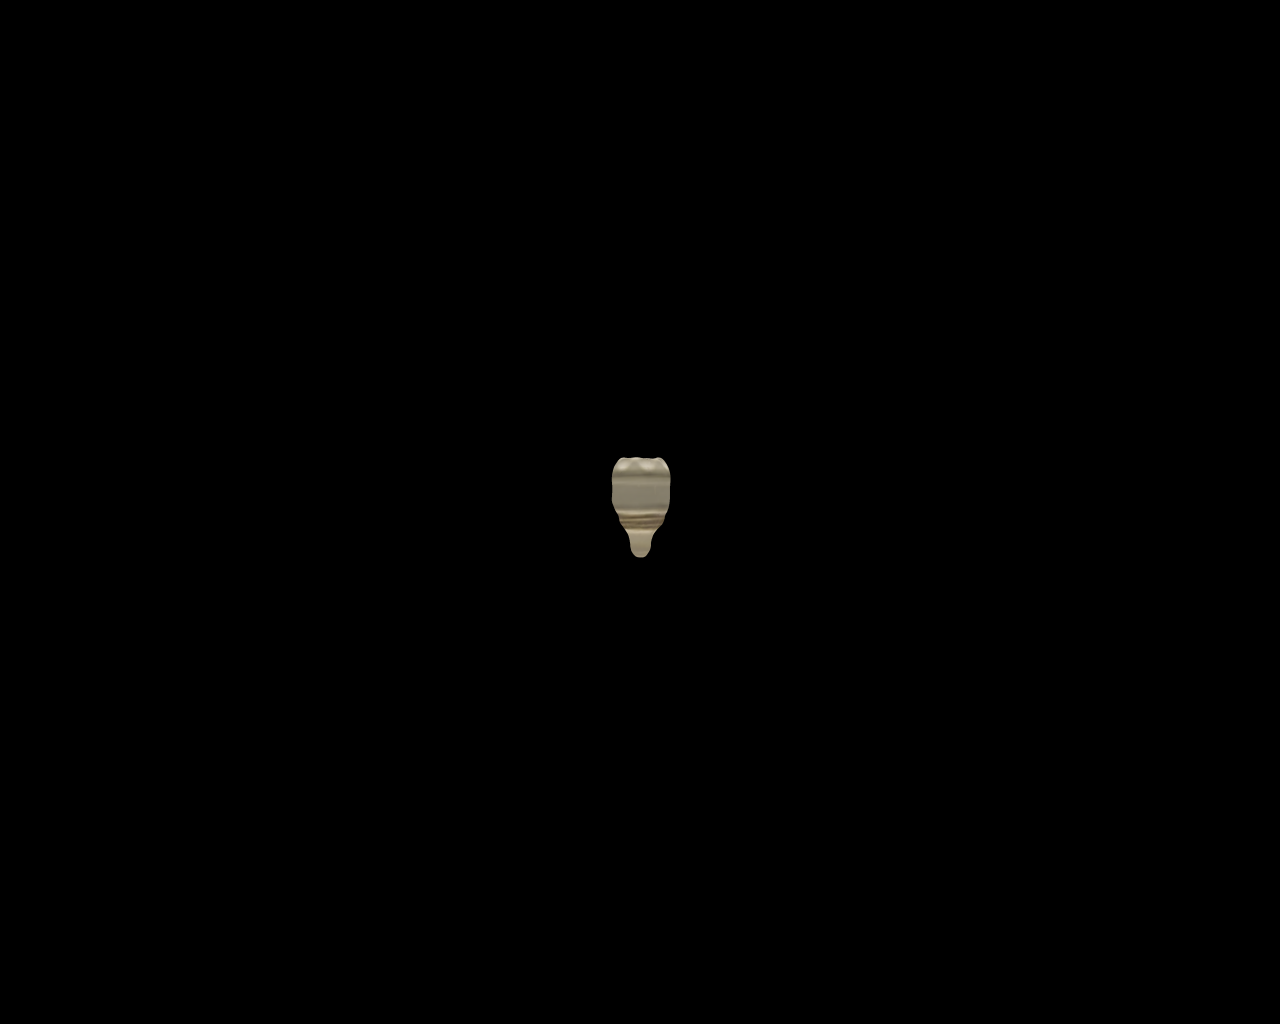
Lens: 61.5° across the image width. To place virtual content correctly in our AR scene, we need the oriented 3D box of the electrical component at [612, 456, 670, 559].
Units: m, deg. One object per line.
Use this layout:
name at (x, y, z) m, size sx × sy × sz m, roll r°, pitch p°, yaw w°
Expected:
electrical component at (0.001, -0.003, 0.650) m, size 0.035 × 0.061 × 0.035 m, roll 0°, pitch 0°, yaw 0°
